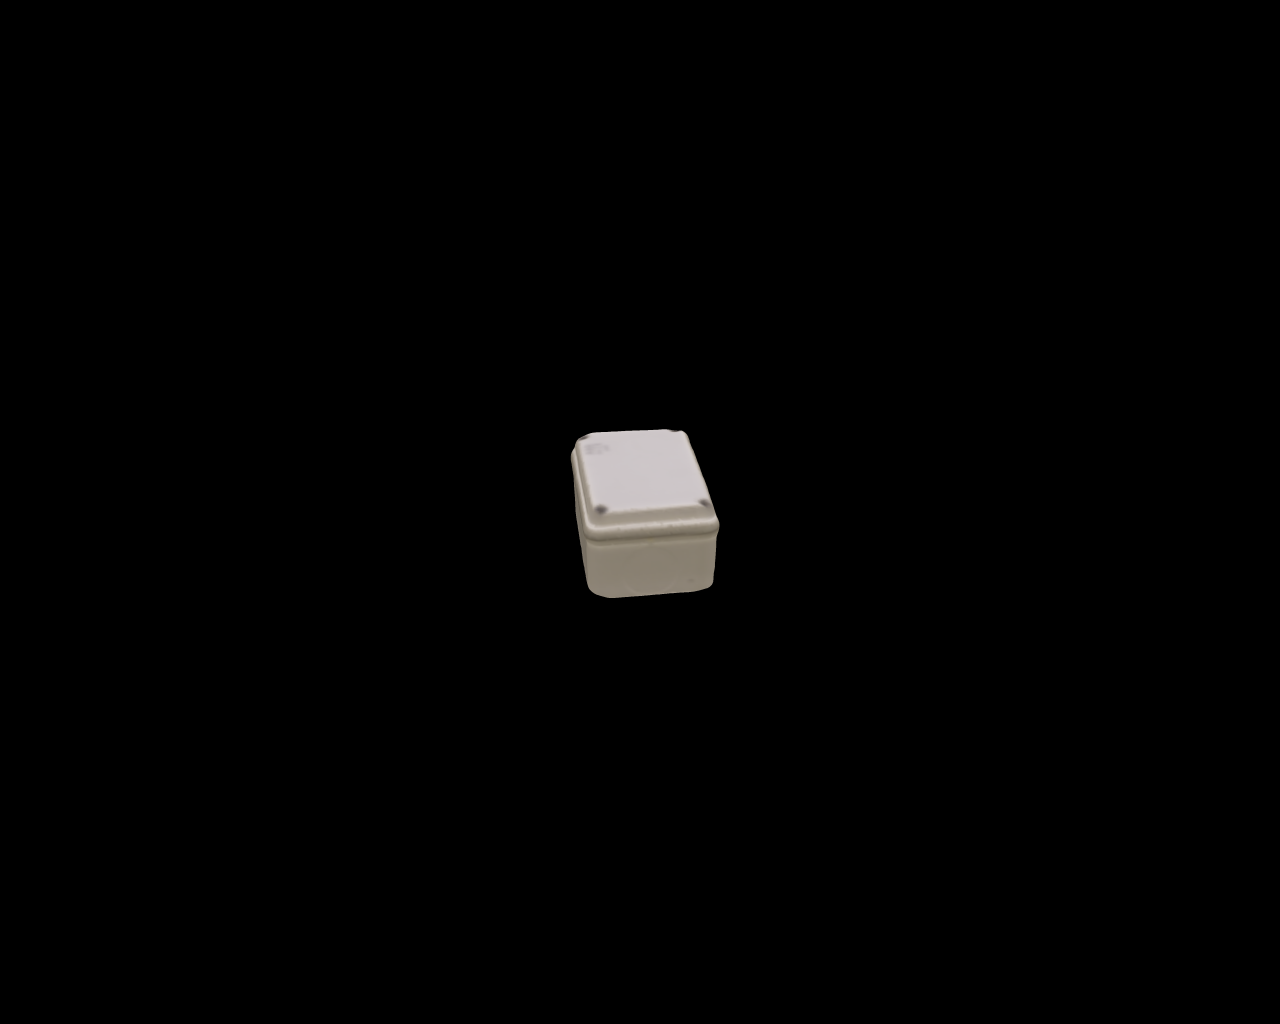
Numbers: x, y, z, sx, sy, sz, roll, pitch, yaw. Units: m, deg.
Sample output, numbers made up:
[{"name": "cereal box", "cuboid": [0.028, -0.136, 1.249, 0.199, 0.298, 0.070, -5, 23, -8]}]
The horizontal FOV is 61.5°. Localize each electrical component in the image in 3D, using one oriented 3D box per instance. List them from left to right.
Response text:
[{"name": "electrical component", "cuboid": [0.001, -0.003, 0.650, 0.078, 0.057, 0.113, -4, 30, -6]}]
